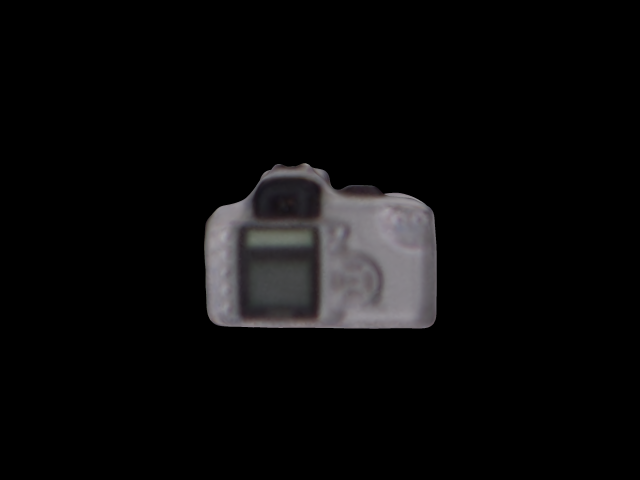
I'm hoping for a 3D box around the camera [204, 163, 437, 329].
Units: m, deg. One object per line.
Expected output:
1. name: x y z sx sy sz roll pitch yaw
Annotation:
1. camera: 0.004 0.001 0.400 0.143 0.101 0.137 0 2 4
